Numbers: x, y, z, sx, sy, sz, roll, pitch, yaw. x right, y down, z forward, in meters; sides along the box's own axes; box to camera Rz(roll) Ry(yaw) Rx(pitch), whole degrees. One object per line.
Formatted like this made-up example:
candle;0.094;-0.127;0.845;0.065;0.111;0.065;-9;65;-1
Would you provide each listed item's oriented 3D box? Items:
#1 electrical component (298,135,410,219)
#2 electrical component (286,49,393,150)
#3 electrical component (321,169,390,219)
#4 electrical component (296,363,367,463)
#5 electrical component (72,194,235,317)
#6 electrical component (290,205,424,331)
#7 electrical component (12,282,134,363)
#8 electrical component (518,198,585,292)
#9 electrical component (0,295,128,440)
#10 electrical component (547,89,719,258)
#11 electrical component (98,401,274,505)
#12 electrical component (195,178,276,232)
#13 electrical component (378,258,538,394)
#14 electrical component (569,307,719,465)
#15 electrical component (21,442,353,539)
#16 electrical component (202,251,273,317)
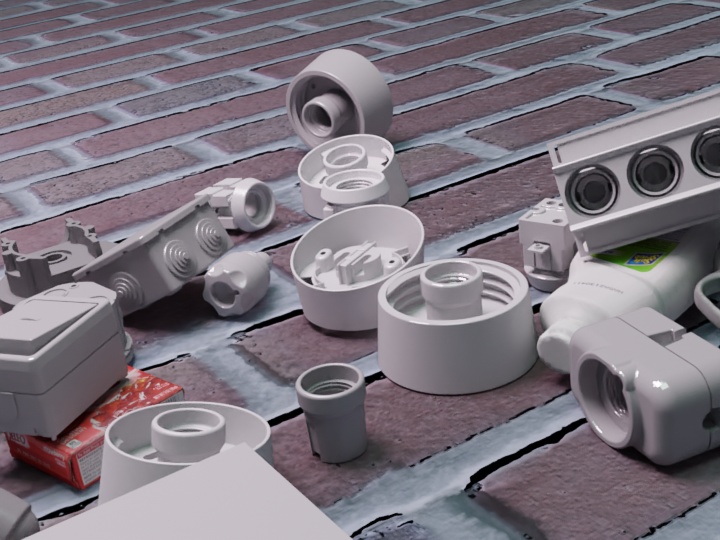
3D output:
electrical component;-0.007;-0.080;0.993;0.099;0.064;0.099;-10;36;7
electrical component;-0.027;-0.166;1.113;0.108;0.108;0.060;10;35;33
electrical component;-0.002;-0.050;0.904;0.058;0.057;0.078;1;26;18
electrical component;-0.015;0.083;0.627;0.040;0.046;0.040;-6;24;3
electrical component;-0.156;-0.008;0.827;0.100;0.048;0.100;-24;12;37
electrical component;0.000;0.000;0.784;0.099;0.064;0.099;-6;24;3
electrical component;-0.202;0.046;0.754;0.080;0.051;0.080;-6;24;3
electrical component;0.145;-0.017;0.793;0.048;0.055;0.066;11;30;35
electrical component;-0.189;0.050;0.654;0.062;0.061;0.096;2;26;23
electrical component;0.194;-0.063;0.708;0.121;0.078;0.063;-17;-2;16
electrical component;-0.095;0.113;0.593;0.099;0.064;0.099;2;14;-1
electrical component;-0.110;-0.058;0.968;0.055;0.048;0.066;3;25;38
electrical component;0.062;0.028;0.710;0.108;0.060;0.108;-6;24;3
electrical component;0.162;0.065;0.609;0.059;0.053;0.095;-16;26;-18
electrical component;-0.103;0.158;0.470;0.186;0.060;0.105;-21;28;-28
electrical component;-0.089;0.006;0.821;0.043;0.043;0.062;5;26;25
